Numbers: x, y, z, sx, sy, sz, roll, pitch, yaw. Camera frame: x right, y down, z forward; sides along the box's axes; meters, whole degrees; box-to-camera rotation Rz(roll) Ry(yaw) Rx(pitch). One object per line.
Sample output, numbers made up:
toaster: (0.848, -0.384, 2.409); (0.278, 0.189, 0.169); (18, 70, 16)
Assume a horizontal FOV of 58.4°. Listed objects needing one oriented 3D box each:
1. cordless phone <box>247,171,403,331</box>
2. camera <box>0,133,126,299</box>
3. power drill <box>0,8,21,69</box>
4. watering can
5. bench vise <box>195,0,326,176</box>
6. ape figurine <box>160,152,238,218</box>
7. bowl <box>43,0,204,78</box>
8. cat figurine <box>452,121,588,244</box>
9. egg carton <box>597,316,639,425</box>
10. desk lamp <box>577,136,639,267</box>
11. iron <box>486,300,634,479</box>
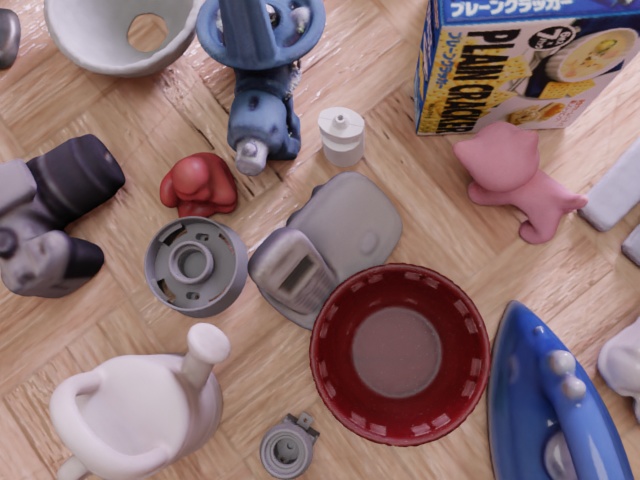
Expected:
cordless phone: (0.005, 0.002, 0.491); (0.094, 0.185, 0.148); (36, 84, 10)
camera: (-0.261, -0.035, 0.561); (0.137, 0.101, 0.143); (-32, 79, -2)
power drill: (-0.393, -0.245, 0.553); (0.229, 0.208, 0.075); (-2, 80, 4)
watering can: (-0.149, 0.139, 0.474); (0.101, 0.194, 0.173); (25, 83, 9)
bench vise: (-0.047, -0.173, 0.508); (0.121, 0.220, 0.207); (-15, 79, 2)
ape figurine: (-0.119, -0.055, 0.558); (0.077, 0.092, 0.076); (23, 82, 8)
bowl: (-0.195, -0.239, 0.605); (0.167, 0.075, 0.167); (-1, 80, 4)
cat figurine: (0.183, -0.060, 0.523); (0.127, 0.118, 0.067); (35, 84, 9)
egg carton: (0.328, 0.102, 0.508); (0.150, 0.069, 0.107); (-38, 79, -3)
desk lamp: (0.348, -0.084, 0.466); (0.118, 0.213, 0.203); (43, 86, 10)
iron: (0.206, 0.172, 0.468); (0.118, 0.141, 0.258); (-13, 79, 2)
